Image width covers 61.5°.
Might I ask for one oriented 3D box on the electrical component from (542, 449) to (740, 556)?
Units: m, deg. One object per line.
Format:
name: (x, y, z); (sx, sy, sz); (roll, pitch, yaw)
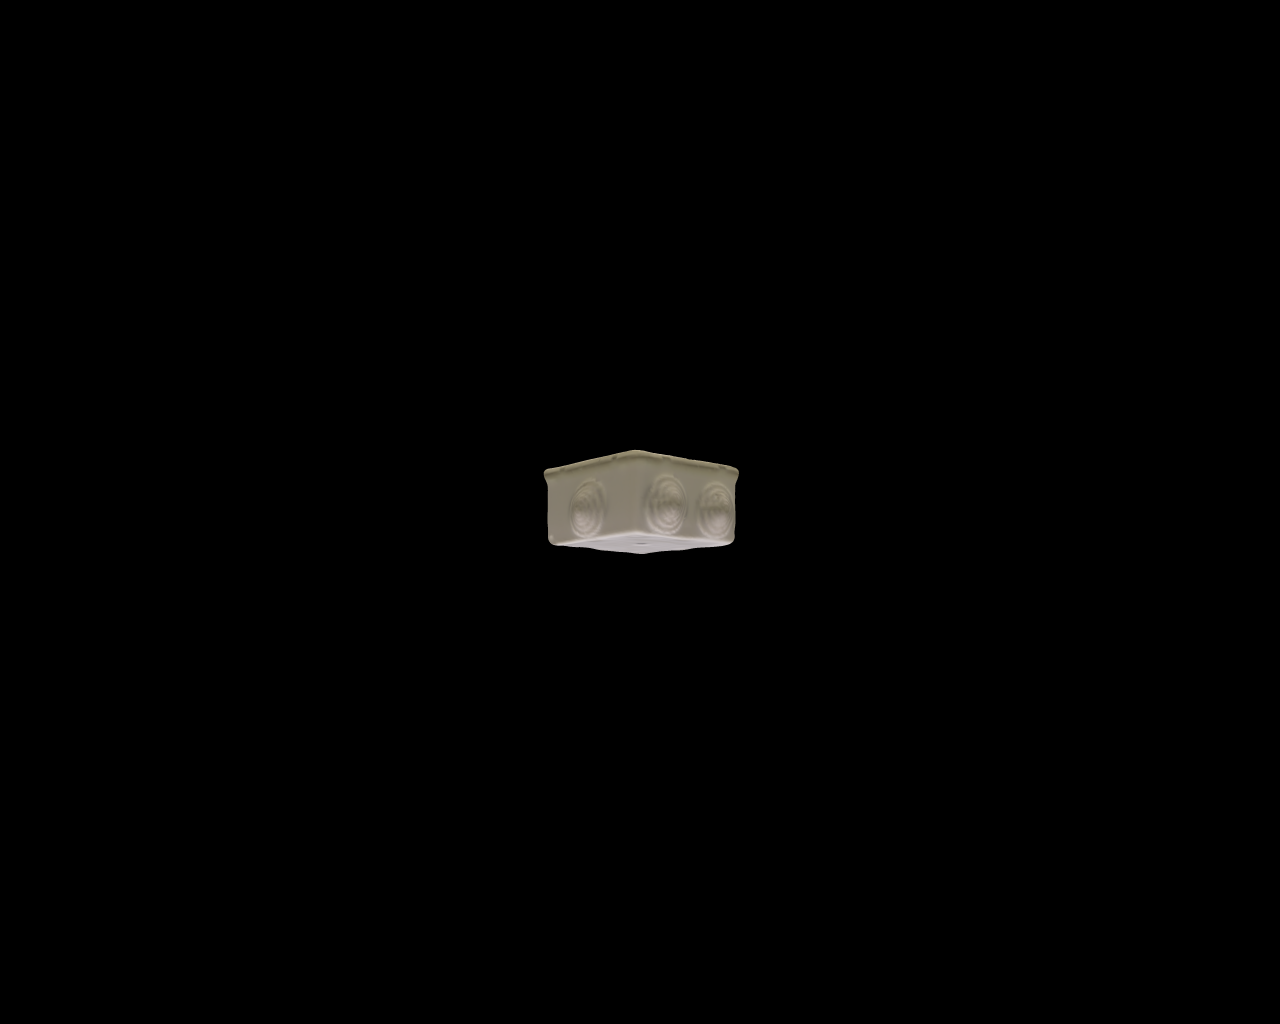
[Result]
electrical component: (0.001, -0.003, 0.650); (0.100, 0.048, 0.099); (8, -11, -43)
